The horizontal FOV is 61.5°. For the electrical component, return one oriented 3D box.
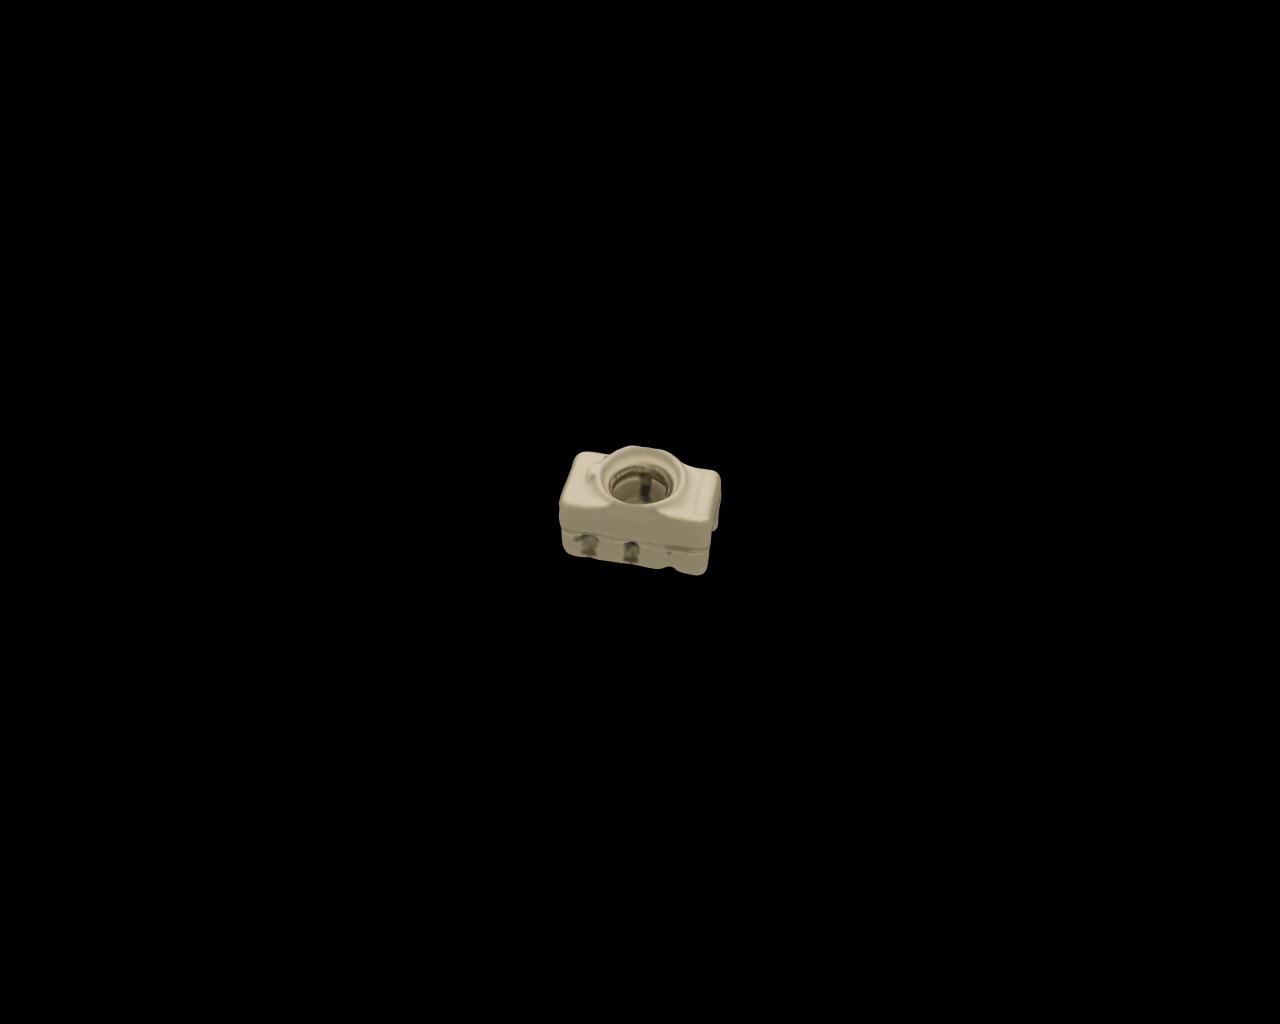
[{"bbox_3d":[0.001,-0.003,0.650,0.089,0.050,0.055,9,-43,8],"label":"electrical component"}]
